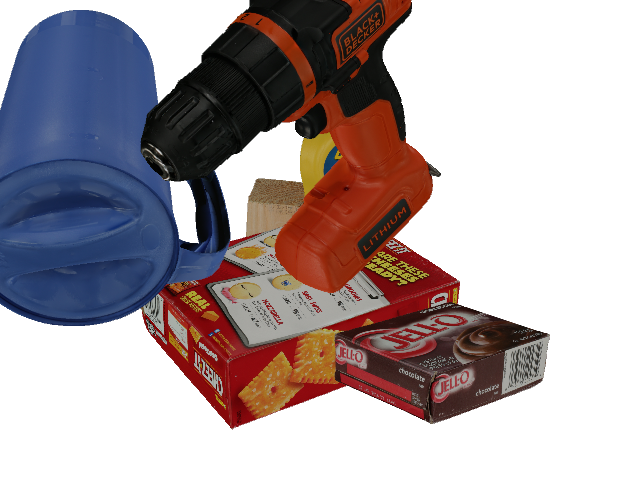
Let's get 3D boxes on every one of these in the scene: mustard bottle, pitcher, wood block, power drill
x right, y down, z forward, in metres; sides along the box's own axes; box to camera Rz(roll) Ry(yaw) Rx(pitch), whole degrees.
[{"bbox_3d":[0.023,-0.068,1.079,0.096,0.192,0.058,-13,20,-36],"label":"mustard bottle"},{"bbox_3d":[-0.160,-0.062,0.760,0.145,0.149,0.243,-23,38,9],"label":"pitcher"},{"bbox_3d":[-0.051,0.033,1.388,0.090,0.206,0.090,6,23,3],"label":"wood block"},{"bbox_3d":[-0.003,-0.054,0.565,0.057,0.184,0.187,35,-23,29],"label":"power drill"}]

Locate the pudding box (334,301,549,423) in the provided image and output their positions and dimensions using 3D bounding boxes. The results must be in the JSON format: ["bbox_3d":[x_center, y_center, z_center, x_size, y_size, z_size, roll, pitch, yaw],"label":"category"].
[{"bbox_3d":[0.079,0.076,0.695,0.113,0.039,0.090,-9,18,-40],"label":"pudding box"}]

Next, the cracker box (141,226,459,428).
[{"bbox_3d":[-0.019,0.056,0.881,0.213,0.072,0.164,-16,32,-28],"label":"cracker box"}]
